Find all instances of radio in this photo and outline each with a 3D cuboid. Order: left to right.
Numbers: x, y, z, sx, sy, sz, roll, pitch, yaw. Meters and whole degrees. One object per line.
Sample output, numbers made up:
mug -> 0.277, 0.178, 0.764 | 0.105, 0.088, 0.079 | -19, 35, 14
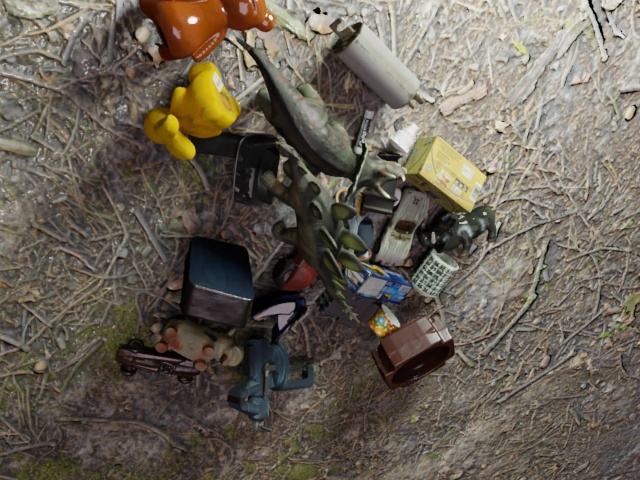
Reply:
radio -> -0.210, 0.078, 1.094 | 0.131, 0.230, 0.073 | 15, 110, -18

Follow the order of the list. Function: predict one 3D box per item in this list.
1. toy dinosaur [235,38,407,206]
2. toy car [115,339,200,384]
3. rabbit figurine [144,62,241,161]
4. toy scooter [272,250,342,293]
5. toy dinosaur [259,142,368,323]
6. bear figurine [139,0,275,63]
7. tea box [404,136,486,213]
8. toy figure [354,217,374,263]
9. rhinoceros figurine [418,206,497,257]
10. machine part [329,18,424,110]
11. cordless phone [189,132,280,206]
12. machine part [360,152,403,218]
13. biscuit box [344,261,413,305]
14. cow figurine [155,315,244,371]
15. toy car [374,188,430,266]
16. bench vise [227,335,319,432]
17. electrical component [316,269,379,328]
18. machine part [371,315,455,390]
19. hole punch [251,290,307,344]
toy dinosaur -> -0.010, -0.201, 1.006 | 0.404, 0.192, 0.131 | 36, 103, -30
toy car -> -0.381, 0.293, 1.280 | 0.202, 0.053, 0.089 | 15, 118, -23
rabbit figurine -> -0.244, -0.215, 0.976 | 0.173, 0.162, 0.121 | -15, 136, 15
toy scooter -> -0.014, 0.054, 1.223 | 0.135, 0.075, 0.184 | 31, 103, -26
toy dinosaur -> -0.002, -0.003, 1.061 | 0.105, 0.199, 0.470 | -39, 140, -18
bear figurine -> -0.187, -0.385, 0.914 | 0.196, 0.132, 0.120 | -32, 125, -17
tea box -> 0.270, -0.139, 1.167 | 0.169, 0.068, 0.098 | 33, 78, -27
toy figure -> 0.095, 0.020, 1.241 | 0.064, 0.058, 0.154 | -2, 125, -6
rhinoceros figurine -> 0.325, -0.022, 1.266 | 0.190, 0.073, 0.111 | -20, 124, -3
machine part -> 0.110, -0.330, 1.029 | 0.243, 0.079, 0.079 | 34, 107, -29
cordless phone -> -0.174, -0.146, 1.073 | 0.184, 0.089, 0.146 | 9, 118, -6
machine part -> 0.134, -0.122, 1.152 | 0.084, 0.039, 0.138 | 15, 96, 2
biscuit box -> 0.136, 0.099, 1.250 | 0.202, 0.063, 0.059 | 18, 112, -50
cow figurine -> -0.269, 0.238, 1.249 | 0.195, 0.127, 0.085 | 27, 110, -11
toy car -> 0.186, -0.025, 1.238 | 0.073, 0.056, 0.201 | 11, 116, -20
bench vise -> -0.102, 0.345, 1.315 | 0.240, 0.223, 0.129 | 6, 158, -37
electrical component -> 0.076, 0.148, 1.310 | 0.134, 0.058, 0.115 | 27, 112, -26
machine part -> 0.239, 0.288, 1.379 | 0.201, 0.087, 0.200 | -28, 146, -1
hole punch -> -0.095, 0.159, 1.235 | 0.116, 0.142, 0.092 | -45, 98, 4
